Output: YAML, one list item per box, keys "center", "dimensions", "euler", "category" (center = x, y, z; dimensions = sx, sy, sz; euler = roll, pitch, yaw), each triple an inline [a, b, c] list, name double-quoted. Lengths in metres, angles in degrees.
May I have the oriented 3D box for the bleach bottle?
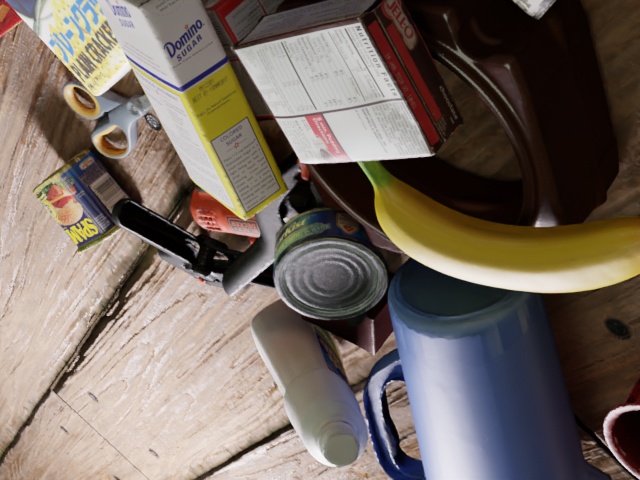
- center: [-0.002, 0.130, 0.909]
  dimensions: [0.102, 0.068, 0.251]
  euler: [59, 179, -18]
  category: "bleach bottle"

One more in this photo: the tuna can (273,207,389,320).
- center: [0.008, 0.019, 0.781]
  dimensions: [0.086, 0.033, 0.086]
  euler: [1, 132, 1]
  category: "tuna can"

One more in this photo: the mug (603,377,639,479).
- center: [0.259, 0.117, 0.706]
  dimensions: [0.117, 0.081, 0.093]
  euler: [16, 140, 37]
  category: "mug"

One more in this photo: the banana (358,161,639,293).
- center: [0.105, -0.001, 0.611]
  dimensions: [0.198, 0.037, 0.069]
  euler: [15, 143, 32]
  category: "banana"

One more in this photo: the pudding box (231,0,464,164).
- center: [0.014, -0.089, 0.603]
  dimensions: [0.114, 0.039, 0.090]
  euler: [-1, 128, 46]
  category: "pudding box"

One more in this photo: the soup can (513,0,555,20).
- center: [0.096, -0.171, 0.545]
  dimensions: [0.102, 0.068, 0.069]
  euler: [42, 149, 1]
  category: "soup can"

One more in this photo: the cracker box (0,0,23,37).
- center: [-0.346, -0.240, 0.863]
  dimensions: [0.072, 0.164, 0.213]
  euler: [-7, 124, 49]
  category: "cracker box"

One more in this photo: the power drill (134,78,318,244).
- center: [-0.052, -0.073, 0.841]
  dimensions: [0.185, 0.057, 0.187]
  euler: [5, 133, 34]
  category: "power drill"

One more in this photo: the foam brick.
- center: [0.028, 0.051, 0.912]
  dimensions: [0.078, 0.053, 0.051]
  euler: [24, 145, 25]
  category: "foam brick"

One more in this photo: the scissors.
- center: [-0.178, -0.131, 0.953]
  dimensions: [0.096, 0.016, 0.202]
  euler: [45, 149, -5]
  category: "scissors"

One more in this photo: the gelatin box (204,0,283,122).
- center: [-0.036, -0.138, 0.731]
  dimensions: [0.030, 0.073, 0.089]
  euler: [3, 132, 47]
  category: "gelatin box"

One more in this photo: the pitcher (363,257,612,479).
- center: [0.118, 0.120, 0.821]
  dimensions: [0.145, 0.149, 0.243]
  euler: [47, 159, 53]
  category: "pitcher"

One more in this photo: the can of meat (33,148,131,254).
- center: [-0.241, -0.041, 1.096]
  dimensions: [0.084, 0.057, 0.102]
  euler: [52, 148, -12]
  category: "can of meat"

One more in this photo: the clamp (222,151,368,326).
- center: [-0.005, 0.001, 0.816]
  dimensions: [0.120, 0.039, 0.172]
  euler: [15, 137, -4]
  category: "clamp"

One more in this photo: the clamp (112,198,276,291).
- center: [-0.112, 0.012, 0.968]
  dimensions: [0.164, 0.036, 0.210]
  euler: [24, 170, -9]
  category: "clamp"

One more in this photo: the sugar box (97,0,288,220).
- center: [-0.088, -0.105, 0.721]
  dimensions: [0.093, 0.048, 0.176]
  euler: [36, 155, 48]
  category: "sugar box"
